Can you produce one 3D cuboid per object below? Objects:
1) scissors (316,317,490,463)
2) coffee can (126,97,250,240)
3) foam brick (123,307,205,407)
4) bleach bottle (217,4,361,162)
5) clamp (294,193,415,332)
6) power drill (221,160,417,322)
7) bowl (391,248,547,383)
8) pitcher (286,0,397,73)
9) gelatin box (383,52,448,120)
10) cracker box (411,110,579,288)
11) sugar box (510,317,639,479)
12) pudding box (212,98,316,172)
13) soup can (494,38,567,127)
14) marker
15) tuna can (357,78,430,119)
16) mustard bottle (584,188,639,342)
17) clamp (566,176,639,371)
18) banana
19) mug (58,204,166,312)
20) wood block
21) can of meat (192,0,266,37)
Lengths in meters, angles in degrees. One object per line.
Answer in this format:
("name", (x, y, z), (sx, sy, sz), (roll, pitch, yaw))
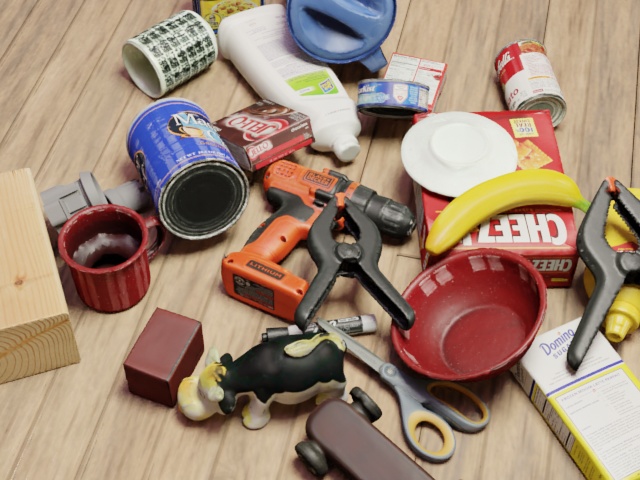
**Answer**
("scissors", (0.069, 0.152, 1.062), (0.202, 0.016, 0.096), (22, 57, 12))
("coffee can", (-0.149, -0.081, 1.185), (0.102, 0.103, 0.140), (-18, 41, -14))
("foam brick", (-0.156, 0.118, 1.073), (0.051, 0.053, 0.078), (17, 51, 13))
("bleach bottle", (-0.030, -0.188, 1.318), (0.102, 0.068, 0.251), (-21, 56, -19))
("clamp", (0.019, 0.026, 1.089), (0.120, 0.039, 0.171), (-3, 50, -19))
("power drill", (-0.008, 0.001, 1.168), (0.185, 0.057, 0.187), (20, 50, 19))
("bowl", (0.155, 0.086, 1.067), (0.162, 0.055, 0.162), (-17, 44, 17))
("pitcher", (0.020, -0.323, 1.368), (0.145, 0.149, 0.243), (7, 31, -10))
("gelatin box", (0.115, -0.191, 1.341), (0.073, 0.030, 0.089), (13, 54, 11))
("cracker box", (0.191, -0.050, 1.200), (0.164, 0.072, 0.213), (-1, 51, -1))
("sugar box", (0.270, 0.164, 1.043), (0.093, 0.048, 0.176), (-21, 51, -15))
("pudding box", (-0.072, -0.124, 1.253), (0.090, 0.039, 0.114), (-27, 28, -22))
("soup can", (0.259, -0.189, 1.317), (0.068, 0.068, 0.102), (-5, 52, -5))
("marker", (-0.001, 0.094, 1.114), (0.121, 0.020, 0.020), (-7, 51, -6))
("tuna can", (0.086, -0.167, 1.264), (0.086, 0.086, 0.034), (4, 88, 3))
("mustard bottle", (0.335, 0.031, 1.143), (0.096, 0.058, 0.191), (18, 53, 12))
("clamp", (0.323, 0.033, 1.077), (0.164, 0.036, 0.210), (1, 64, 0))
("banana", (0.193, -0.037, 1.120), (0.197, 0.037, 0.070), (-14, 54, -12))
("mug", (-0.215, 0.016, 1.136), (0.117, 0.081, 0.093), (-34, 58, -25))
("wood block", (-0.321, 0.034, 1.117), (0.090, 0.090, 0.206), (-14, 52, -13))
("can of meat", (-0.120, -0.318, 1.408), (0.102, 0.084, 0.057), (-6, 51, -5))
